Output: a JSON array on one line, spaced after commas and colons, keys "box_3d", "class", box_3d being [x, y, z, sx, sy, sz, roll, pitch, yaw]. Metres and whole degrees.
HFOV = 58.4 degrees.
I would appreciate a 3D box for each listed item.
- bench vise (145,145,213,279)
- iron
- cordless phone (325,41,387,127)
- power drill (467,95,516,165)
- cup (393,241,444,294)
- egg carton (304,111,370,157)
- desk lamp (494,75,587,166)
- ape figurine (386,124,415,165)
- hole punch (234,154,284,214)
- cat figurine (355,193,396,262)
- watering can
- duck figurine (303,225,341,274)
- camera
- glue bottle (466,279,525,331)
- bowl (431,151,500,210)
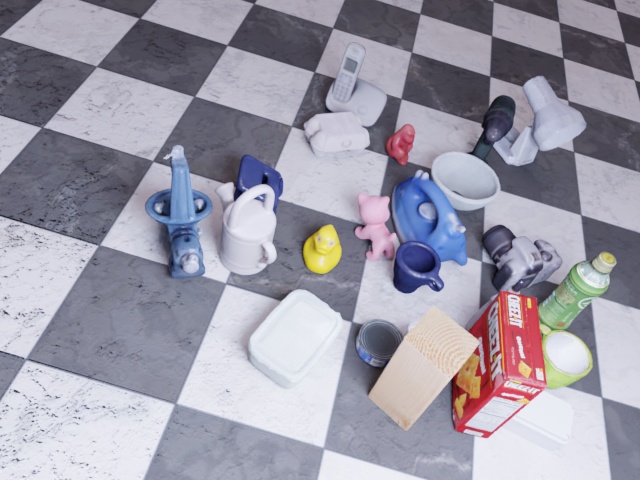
[{"box_3d": [-0.237, -0.049, 1.034, 0.122, 0.220, 0.207, -23, 60, -29], "class": "bench vise"}, {"box_3d": [0.230, -0.064, 1.220, 0.119, 0.141, 0.258, -9, 54, -21], "class": "iron"}, {"box_3d": [0.101, -0.385, 1.420, 0.147, 0.185, 0.094, 25, 50, 7], "class": "cordless phone"}, {"box_3d": [0.399, -0.237, 1.362, 0.075, 0.208, 0.230, 25, 50, 7], "class": "power drill"}, {"box_3d": [0.191, 0.072, 1.129, 0.092, 0.095, 0.117, -27, 62, -31], "class": "cup"}, {"box_3d": [0.041, -0.252, 1.372, 0.151, 0.069, 0.107, -10, 55, -22], "class": "egg carton"}, {"box_3d": [0.536, -0.286, 1.435, 0.118, 0.213, 0.203, -14, 56, -24], "class": "desk lamp"}, {"box_3d": [0.203, -0.241, 1.390, 0.078, 0.092, 0.076, -28, 62, -31], "class": "ape figurine"}, {"box_3d": [-0.127, -0.116, 1.202, 0.101, 0.091, 0.108, 9, 50, -7], "class": "hole punch"}, {"box_3d": [0.120, -0.037, 1.185, 0.067, 0.118, 0.127, -13, 56, -23], "class": "cat figurine"}, {"box_3d": [-0.138, -0.034, 1.064, 0.172, 0.194, 0.101, 30, 51, 11], "class": "watering can"}, {"box_3d": [0.010, 0.004, 1.143, 0.077, 0.086, 0.104, 19, 49, 1], "class": "duck figurine"}, {"box_3d": [0.423, 0.025, 1.225, 0.143, 0.101, 0.136, -13, 56, -24], "class": "camera"}, {"box_3d": [0.339, 0.125, 1.073, 0.078, 0.173, 0.037, -10, 55, -22], "class": "glue bottle"}, {"box_3d": [0.328, -0.125, 1.340, 0.167, 0.075, 0.167, 7, 50, -9], "class": "bowl"}]
